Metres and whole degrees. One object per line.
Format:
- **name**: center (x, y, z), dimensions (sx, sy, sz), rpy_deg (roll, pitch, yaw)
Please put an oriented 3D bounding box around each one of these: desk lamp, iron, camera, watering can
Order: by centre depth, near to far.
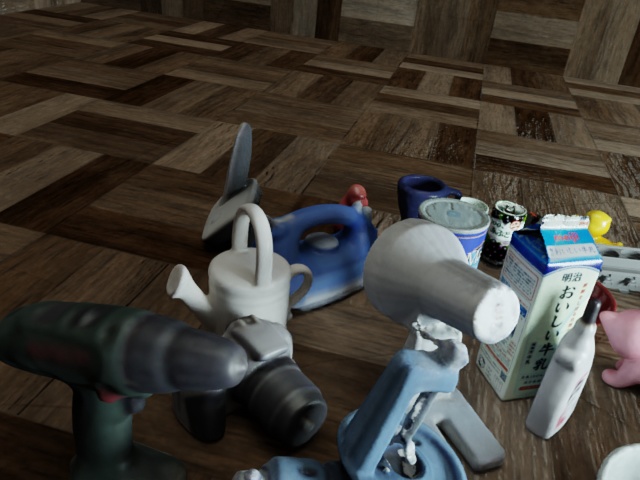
- **camera**: center (-0.068, 0.154, 0.609), dimensions (0.143, 0.101, 0.136), rpy_deg (-18, 37, -36)
- **desk lamp**: center (0.130, 0.105, 0.620), dimensions (0.118, 0.214, 0.202), rpy_deg (-7, 32, -22)
- **watering can**: center (-0.091, 0.051, 0.691), dimensions (0.100, 0.194, 0.173), rpy_deg (29, 37, 35)
- **iron**: center (0.008, 0.003, 0.850), dimensions (0.259, 0.141, 0.118), rpy_deg (-16, 36, -34)

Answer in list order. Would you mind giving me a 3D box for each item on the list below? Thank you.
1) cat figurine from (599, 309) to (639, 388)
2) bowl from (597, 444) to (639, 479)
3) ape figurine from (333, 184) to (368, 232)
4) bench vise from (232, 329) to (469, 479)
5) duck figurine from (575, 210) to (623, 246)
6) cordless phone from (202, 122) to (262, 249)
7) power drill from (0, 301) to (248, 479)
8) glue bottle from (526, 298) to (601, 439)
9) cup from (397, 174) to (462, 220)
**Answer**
- **cat figurine**: center (0.410, 0.139, 0.715), dimensions (0.067, 0.118, 0.127), rpy_deg (-16, 36, -34)
- **bowl**: center (0.323, 0.270, 0.509), dimensions (0.167, 0.075, 0.167), rpy_deg (5, 29, -3)
- **ape figurine**: center (0.059, -0.054, 1.012), dimensions (0.078, 0.092, 0.076), rpy_deg (-10, 33, -26)
- **bench vise**: center (0.041, 0.180, 0.462), dimensions (0.208, 0.220, 0.121), rpy_deg (-12, 34, -30)
- **duck figurine**: center (0.494, -0.010, 1.028), dimensions (0.104, 0.086, 0.078), rpy_deg (25, 34, 30)
- **cordless phone**: center (-0.141, -0.090, 0.939), dimensions (0.094, 0.185, 0.147), rpy_deg (3, 29, -6)
- **power drill**: center (-0.169, 0.143, 0.497), dimensions (0.229, 0.208, 0.076), rpy_deg (14, 30, 14)
- **glue bottle**: center (0.277, 0.137, 0.634), dimensions (0.037, 0.173, 0.078), rpy_deg (27, 36, 33)
- **cup**: center (0.194, -0.060, 1.047), dimensions (0.117, 0.095, 0.091), rpy_deg (8, 29, 3)
